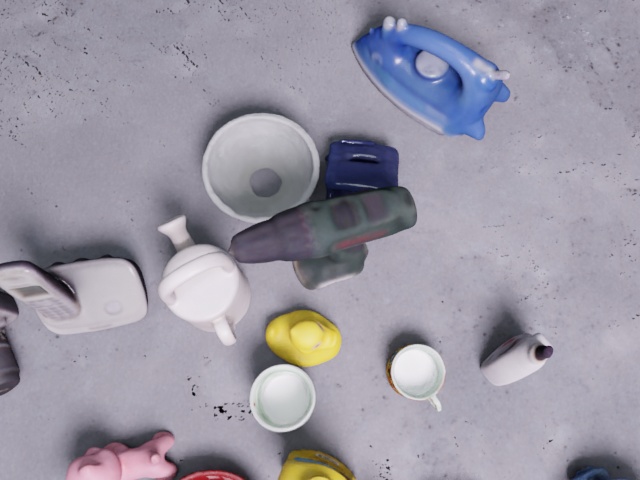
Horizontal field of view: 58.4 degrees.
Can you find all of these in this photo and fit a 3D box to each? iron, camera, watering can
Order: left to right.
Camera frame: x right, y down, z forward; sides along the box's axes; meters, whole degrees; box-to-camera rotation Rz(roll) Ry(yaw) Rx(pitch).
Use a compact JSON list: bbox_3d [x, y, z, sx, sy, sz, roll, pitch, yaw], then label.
[{"bbox_3d":[-0.469,0.148,0.750,0.143,0.101,0.136,-29,77,-8],"label":"camera"},{"bbox_3d":[-0.155,0.051,0.730,0.172,0.194,0.101,39,78,10],"label":"watering can"},{"bbox_3d":[0.159,-0.263,0.846,0.258,0.141,0.119,32,77,8],"label":"iron"}]

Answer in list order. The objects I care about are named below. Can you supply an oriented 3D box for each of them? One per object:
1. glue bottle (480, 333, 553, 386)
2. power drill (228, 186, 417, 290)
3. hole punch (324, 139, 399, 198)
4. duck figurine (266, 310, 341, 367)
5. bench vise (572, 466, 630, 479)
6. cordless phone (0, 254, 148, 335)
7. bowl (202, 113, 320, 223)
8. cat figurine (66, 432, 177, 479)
[{"bbox_3d":[0.256,0.146,0.719,0.078,0.173,0.037,-41,78,-10],"label":"glue bottle"},{"bbox_3d":[0.007,0.003,0.738,0.229,0.208,0.075,-19,75,-5],"label":"power drill"},{"bbox_3d":[0.058,-0.100,0.827,0.108,0.091,0.101,6,75,1],"label":"hole punch"},{"bbox_3d":[-0.022,0.129,0.766,0.104,0.086,0.077,9,75,2],"label":"duck figurine"},{"bbox_3d":[0.385,0.364,0.636,0.121,0.220,0.207,-35,78,-9],"label":"bench vise"},{"bbox_3d":[-0.311,0.061,0.731,0.147,0.185,0.094,-12,75,-3],"label":"cordless phone"},{"bbox_3d":[-0.083,-0.094,0.832,0.167,0.075,0.167,0,75,0],"label":"bowl"},{"bbox_3d":[-0.251,0.284,0.706,0.128,0.118,0.067,-14,75,-4],"label":"cat figurine"}]
